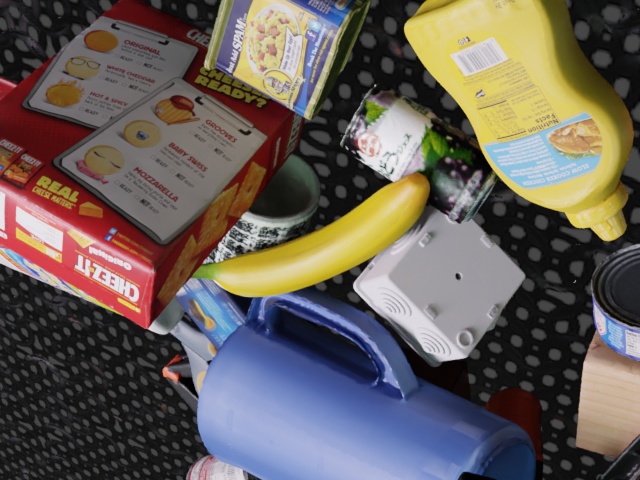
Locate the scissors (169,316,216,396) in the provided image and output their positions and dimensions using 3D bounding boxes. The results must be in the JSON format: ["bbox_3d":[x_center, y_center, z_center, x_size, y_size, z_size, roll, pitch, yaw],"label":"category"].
[{"bbox_3d":[-0.133,0.100,1.009,0.202,0.016,0.096,24,114,19],"label":"scissors"}]

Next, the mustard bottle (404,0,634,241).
[{"bbox_3d":[0.139,-0.077,0.666,0.096,0.058,0.191,-17,116,44],"label":"mustard bottle"}]

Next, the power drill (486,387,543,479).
[{"bbox_3d":[0.151,0.241,0.866,0.057,0.184,0.188,6,139,11],"label":"power drill"}]

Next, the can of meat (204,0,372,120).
[{"bbox_3d":[-0.022,-0.141,0.718,0.084,0.057,0.102,30,138,4],"label":"can of meat"}]

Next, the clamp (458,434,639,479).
[{"bbox_3d":[0.169,0.187,0.718,0.164,0.036,0.210,-14,137,-6],"label":"clamp"}]

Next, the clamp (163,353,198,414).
[{"bbox_3d":[-0.073,0.164,1.033,0.172,0.039,0.120,17,116,25],"label":"clamp"}]

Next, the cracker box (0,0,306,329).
[{"bbox_3d":[-0.127,-0.062,0.740,0.164,0.213,0.072,28,139,10],"label":"cracker box"}]

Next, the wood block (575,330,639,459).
[{"bbox_3d":[0.286,0.109,0.713,0.206,0.090,0.090,14,133,23],"label":"wood block"}]

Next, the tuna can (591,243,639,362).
[{"bbox_3d":[0.222,0.041,0.698,0.086,0.086,0.034,9,133,27],"label":"tuna can"}]

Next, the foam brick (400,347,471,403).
[{"bbox_3d":[0.080,0.129,0.897,0.078,0.051,0.053,10,133,25],"label":"foam brick"}]

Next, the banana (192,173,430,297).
[{"bbox_3d":[0.001,0.005,0.750,0.198,0.069,0.037,-23,72,26],"label":"banana"}]

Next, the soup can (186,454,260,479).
[{"bbox_3d":[-0.081,0.247,1.096,0.102,0.068,0.068,-25,111,44],"label":"soup can"}]

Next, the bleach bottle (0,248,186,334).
[{"bbox_3d":[-0.243,0.013,0.994,0.251,0.068,0.102,15,156,30],"label":"bleach bottle"}]

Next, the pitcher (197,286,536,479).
[{"bbox_3d":[0.032,0.138,0.792,0.243,0.145,0.149,18,164,40],"label":"pitcher"}]

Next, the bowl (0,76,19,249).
[{"bbox_3d":[-0.267,-0.075,0.923,0.162,0.055,0.162,8,117,16],"label":"bowl"}]
